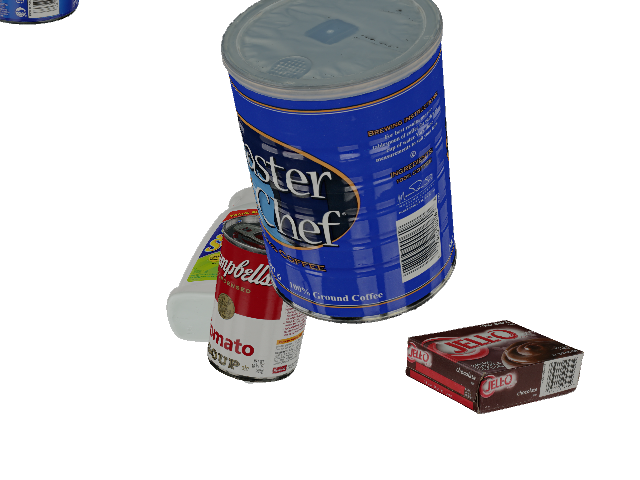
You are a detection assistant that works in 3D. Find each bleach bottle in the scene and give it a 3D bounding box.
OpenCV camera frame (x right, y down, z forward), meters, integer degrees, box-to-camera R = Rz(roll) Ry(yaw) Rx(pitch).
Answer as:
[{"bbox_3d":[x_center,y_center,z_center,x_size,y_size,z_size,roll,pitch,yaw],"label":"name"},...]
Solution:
[{"bbox_3d":[-0.094,0.010,1.198,0.102,0.068,0.250,1,35,8],"label":"bleach bottle"}]

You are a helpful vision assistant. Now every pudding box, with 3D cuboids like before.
[{"bbox_3d":[0.139,0.099,0.857,0.113,0.039,0.090,-4,16,-34],"label":"pudding box"}]

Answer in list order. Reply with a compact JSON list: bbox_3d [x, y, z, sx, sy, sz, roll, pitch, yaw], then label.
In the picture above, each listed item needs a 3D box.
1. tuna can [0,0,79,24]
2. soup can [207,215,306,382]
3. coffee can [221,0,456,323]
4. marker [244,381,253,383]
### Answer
[{"bbox_3d":[-0.236,-0.204,0.851,0.086,0.034,0.086,5,35,-4],"label":"tuna can"},{"bbox_3d":[-0.043,0.041,0.762,0.068,0.102,0.068,8,21,-3],"label":"soup can"},{"bbox_3d":[0.014,-0.044,0.532,0.103,0.140,0.103,-6,39,5],"label":"coffee can"},{"bbox_3d":[-0.062,0.096,0.974,0.020,0.020,0.121,0,18,-2],"label":"marker"}]
